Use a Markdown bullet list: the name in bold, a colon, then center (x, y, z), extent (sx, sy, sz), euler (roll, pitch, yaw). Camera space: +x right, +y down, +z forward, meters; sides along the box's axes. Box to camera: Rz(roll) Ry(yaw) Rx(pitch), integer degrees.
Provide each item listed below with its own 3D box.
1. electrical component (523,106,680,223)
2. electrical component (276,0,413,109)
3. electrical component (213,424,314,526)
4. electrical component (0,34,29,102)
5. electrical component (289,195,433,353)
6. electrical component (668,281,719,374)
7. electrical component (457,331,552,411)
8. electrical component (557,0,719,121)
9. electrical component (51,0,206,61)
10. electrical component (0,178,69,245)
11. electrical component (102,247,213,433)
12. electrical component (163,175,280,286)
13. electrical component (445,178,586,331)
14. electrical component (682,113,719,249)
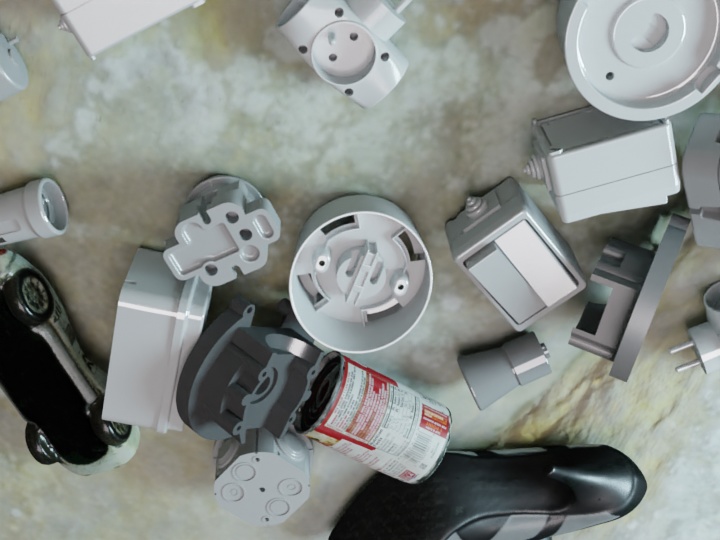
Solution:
- **electrical component**: center (0.158, -0.071, 0.721), extent (0.096, 0.061, 0.061), euler (-15, 119, 6)
- **electrical component**: center (0.002, -0.155, 0.676), extent (0.077, 0.044, 0.079), euler (40, 110, -22)
- **electrical component**: center (-0.076, 0.156, 0.843), extent (0.080, 0.051, 0.080), euler (-1, 119, -2)
- **electrical component**: center (-0.249, -0.120, 0.685), extent (0.078, 0.040, 0.040), euler (-24, 118, 10)
- **electrical component**: center (0.000, 0.000, 0.752), extent (0.099, 0.064, 0.099), euler (-1, 119, -2)
- **electrical component**: center (0.273, 0.054, 0.808), extent (0.079, 0.044, 0.077), euler (-22, 118, 9)
- **electrical component**: center (0.112, 0.074, 0.814), extent (0.065, 0.044, 0.044), euler (-25, 118, 5)
- **electrical component**: center (0.176, -0.155, 0.676), extent (0.108, 0.060, 0.108), euler (-1, 119, -2)
- **electrical component**: center (-0.146, -0.175, 0.647), extent (0.096, 0.061, 0.061), euler (-24, 118, 10)
- **electrical component**: center (-0.229, -0.038, 0.734), extent (0.046, 0.040, 0.040), euler (-13, 119, 11)
- **electrical component**: center (-0.142, 0.050, 0.765), extent (0.057, 0.078, 0.113), euler (12, 118, -6)
- **electrical component**: center (-0.093, -0.030, 0.734), extent (0.078, 0.057, 0.058), euler (-23, 118, 10)
- **electrical component**: center (0.105, -0.013, 0.752), extent (0.062, 0.061, 0.096), euler (-36, 115, 16)
- **electrical component**: center (0.255, -0.056, 0.714), extent (0.059, 0.053, 0.095), euler (10, 148, 32)
